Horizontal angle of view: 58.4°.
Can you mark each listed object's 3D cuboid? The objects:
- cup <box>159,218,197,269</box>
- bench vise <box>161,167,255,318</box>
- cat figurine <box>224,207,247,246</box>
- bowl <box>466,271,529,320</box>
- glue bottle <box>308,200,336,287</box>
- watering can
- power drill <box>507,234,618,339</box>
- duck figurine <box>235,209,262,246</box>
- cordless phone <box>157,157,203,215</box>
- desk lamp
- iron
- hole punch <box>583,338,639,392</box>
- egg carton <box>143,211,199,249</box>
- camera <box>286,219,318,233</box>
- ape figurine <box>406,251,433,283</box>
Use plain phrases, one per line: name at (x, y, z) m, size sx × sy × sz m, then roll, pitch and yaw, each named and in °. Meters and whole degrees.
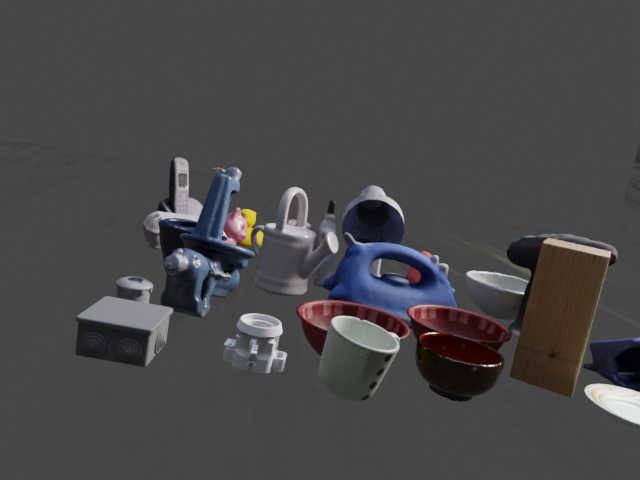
cup at (-0.248, 0.017, 1.048) m, size 0.092 × 0.095 × 0.117 m, roll 4°, pitch 12°, yaw -34°
bench vise at (-0.160, 0.000, 0.879) m, size 0.121 × 0.220 × 0.207 m, roll 10°, pitch 10°, yaw -4°
cat figurine at (-0.196, -0.012, 1.196) m, size 0.067 × 0.118 × 0.128 m, roll 15°, pitch 11°, yaw 22°
bowl at (0.375, 0.120, 1.178) m, size 0.167 × 0.075 × 0.167 m, roll 10°, pitch 10°, yaw -2°
glue bottle at (0.011, 0.004, 1.161) m, size 0.037 × 0.173 × 0.078 m, roll 8°, pitch 11°, yaw -14°
watering can at (-0.050, 0.000, 1.064) m, size 0.172 × 0.194 × 0.101 m, roll 11°, pitch 10°, yaw 4°
power drill at (0.415, 0.086, 1.028) m, size 0.076 × 0.208 × 0.229 m, roll 6°, pitch 11°, yaw -22°
duck figurine at (-0.179, -0.033, 1.414) m, size 0.105 × 0.086 × 0.077 m, roll 6°, pitch 11°, yaw -23°
cordless phone at (-0.319, -0.104, 1.381) m, size 0.094 × 0.185 × 0.148 m, roll 14°, pitch 11°, yaw 18°
desk lamp at (0.094, 0.000, 1.153) m, size 0.118 × 0.213 × 0.203 m, roll 10°, pitch 10°, yaw -1°
iron at (0.141, 0.072, 1.011) m, size 0.258 × 0.141 × 0.118 m, roll 9°, pitch 10°, yaw -9°
hole punch at (0.493, 0.183, 0.908) m, size 0.109 × 0.091 × 0.101 m, roll 8°, pitch 11°, yaw -16°
egg carton at (-0.306, -0.017, 1.247) m, size 0.151 × 0.069 × 0.107 m, roll 6°, pitch 11°, yaw -26°
camera at (-0.034, 0.009, 1.293) m, size 0.137 × 0.101 × 0.142 m, roll 1°, pitch 14°, yaw -44°
ape figurine at (0.224, 0.070, 1.247) m, size 0.076 × 0.092 × 0.077 m, roll 7°, pitch 11°, yaw -20°
